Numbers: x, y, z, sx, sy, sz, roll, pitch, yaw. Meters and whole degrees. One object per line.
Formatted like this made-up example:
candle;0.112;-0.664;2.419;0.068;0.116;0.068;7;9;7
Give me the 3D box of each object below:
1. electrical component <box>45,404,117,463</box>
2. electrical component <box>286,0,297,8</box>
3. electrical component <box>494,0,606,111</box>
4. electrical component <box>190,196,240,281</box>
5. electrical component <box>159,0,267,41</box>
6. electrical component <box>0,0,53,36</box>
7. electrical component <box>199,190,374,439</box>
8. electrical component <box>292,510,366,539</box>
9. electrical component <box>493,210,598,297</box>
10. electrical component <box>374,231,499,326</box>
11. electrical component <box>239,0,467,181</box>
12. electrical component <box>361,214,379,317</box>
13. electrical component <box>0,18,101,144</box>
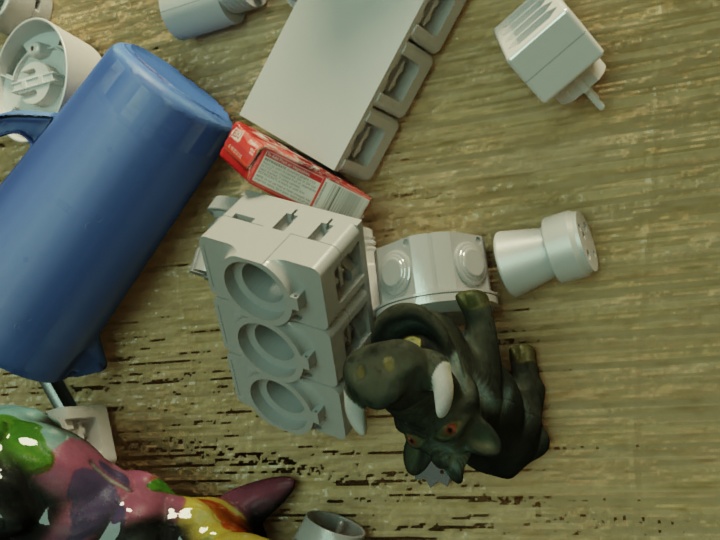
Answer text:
electrical component;-0.242;0.140;0.843;0.089;0.056;0.050;-19;78;23
electrical component;-0.040;-0.210;0.777;0.045;0.055;0.045;-2;85;25
electrical component;0.130;-0.132;0.684;0.047;0.083;0.076;-40;108;17
electrical component;-0.088;-0.019;0.777;0.058;0.078;0.057;18;82;-14
electrical component;-0.107;-0.205;0.815;0.081;0.043;0.043;-11;81;24
electrical component;-0.296;-0.225;0.905;0.055;0.047;0.055;-2;85;25
electrical component;-0.044;0.034;0.708;0.089;0.061;0.150;16;134;26
electrical component;-0.013;0.216;0.734;0.079;0.044;0.077;20;94;22
electrical component;0.119;-0.011;0.690;0.055;0.045;0.045;-18;78;23
electrical component;0.048;0.009;0.704;0.080;0.080;0.051;-13;75;24
electrical component;-0.003;-0.150;0.750;0.089;0.062;0.150;32;100;24
electrical component;0.000;0.000;0.748;0.040;0.040;0.078;-9;82;25
electrical component;-0.254;-0.149;0.869;0.099;0.064;0.099;-2;85;25
